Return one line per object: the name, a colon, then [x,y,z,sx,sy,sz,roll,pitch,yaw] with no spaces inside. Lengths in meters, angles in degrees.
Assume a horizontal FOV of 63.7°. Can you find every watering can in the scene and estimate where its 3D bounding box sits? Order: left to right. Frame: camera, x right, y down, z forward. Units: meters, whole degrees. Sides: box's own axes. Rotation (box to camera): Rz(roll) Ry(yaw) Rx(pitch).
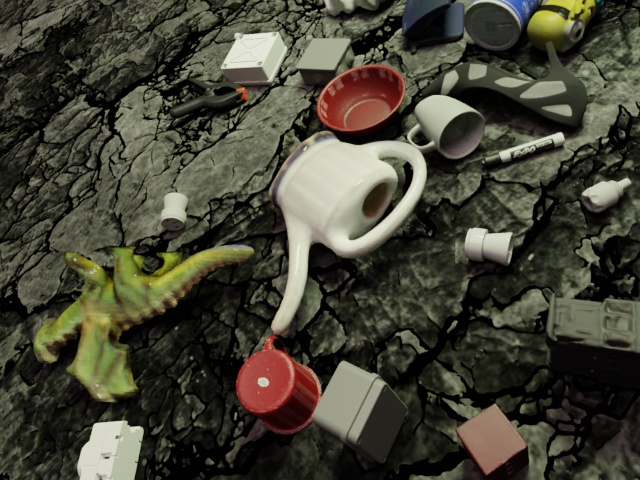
watering can: [0.002,-0.039,0.779,0.350,0.102,0.227,-45,51,-12]

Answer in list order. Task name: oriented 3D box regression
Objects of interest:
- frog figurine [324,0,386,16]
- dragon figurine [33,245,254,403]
frog figurine: [0.089,-0.543,1.118,0.156,0.122,0.140,-49,52,33]
dragon figurine: [-0.298,0.128,0.812,0.409,0.121,0.246,-4,73,22]
